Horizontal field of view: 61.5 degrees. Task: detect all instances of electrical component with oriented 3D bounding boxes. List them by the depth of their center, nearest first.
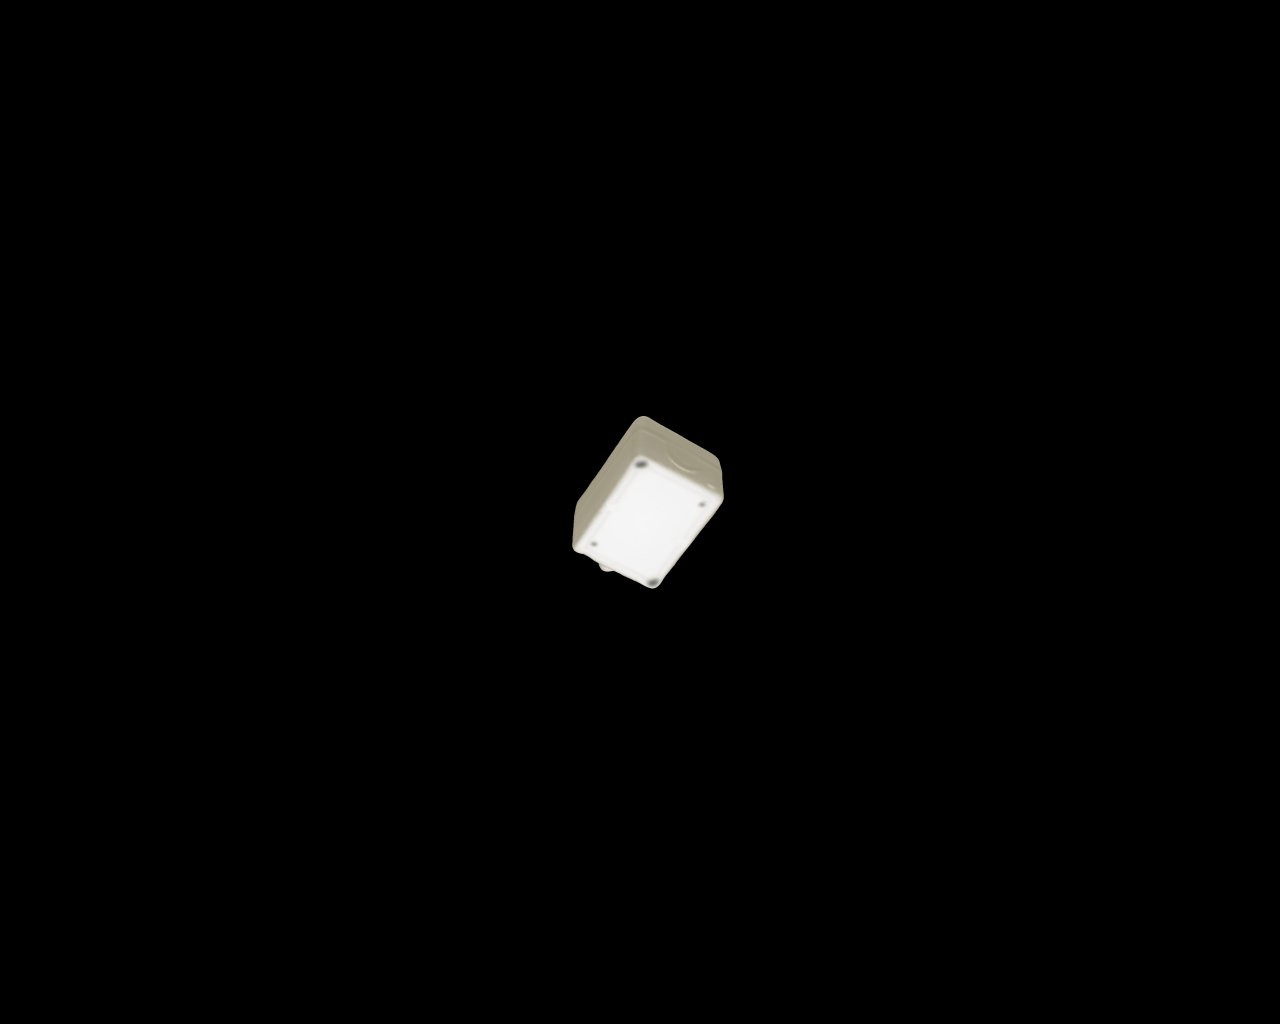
[{"bbox_3d":[0.001,-0.003,0.650,0.062,0.096,0.061,28,28,-16],"label":"electrical component"}]
